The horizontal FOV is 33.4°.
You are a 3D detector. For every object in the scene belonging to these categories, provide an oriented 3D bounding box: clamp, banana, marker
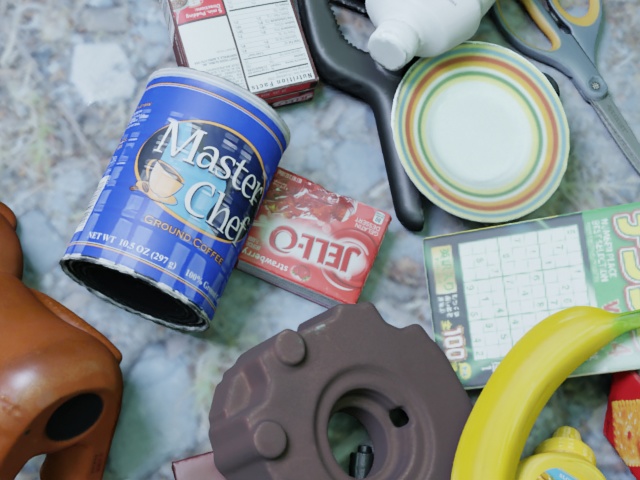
[{"bbox_3d":[0.052,-0.118,0.774,0.210,0.036,0.164,40,71,1],"label":"clamp"},{"bbox_3d":[0.125,0.106,0.652,0.197,0.070,0.037,-51,118,-20],"label":"banana"},{"bbox_3d":[0.022,0.193,0.684,0.020,0.020,0.121,10,72,-5],"label":"marker"}]

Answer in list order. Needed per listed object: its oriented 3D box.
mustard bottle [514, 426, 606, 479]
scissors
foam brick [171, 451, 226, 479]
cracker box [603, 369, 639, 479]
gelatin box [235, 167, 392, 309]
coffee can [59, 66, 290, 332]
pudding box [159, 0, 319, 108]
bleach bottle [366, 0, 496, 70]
[{"bbox_3d":[0.144,0.189,0.653,0.096,0.058,0.191,39,39,-13],"label":"mustard bottle"},{"bbox_3d":[0.215,-0.132,0.813,0.096,0.016,0.202,-42,83,-17],"label":"scissors"},{"bbox_3d":[-0.058,0.171,0.662,0.051,0.053,0.078,-14,74,-12],"label":"foam brick"},{"bbox_3d":[0.291,0.146,0.642,0.164,0.214,0.072,-1,113,-9],"label":"cracker box"},{"bbox_3d":[-0.005,0.001,0.733,0.089,0.030,0.073,23,71,0],"label":"gelatin box"},{"bbox_3d":[-0.092,-0.025,0.691,0.103,0.103,0.140,23,71,-1],"label":"coffee can"},{"bbox_3d":[-0.060,-0.147,0.767,0.090,0.039,0.113,-14,78,-13],"label":"pudding box"},{"bbox_3d":[0.096,-0.217,0.768,0.102,0.068,0.250,29,59,8],"label":"bleach bottle"}]
